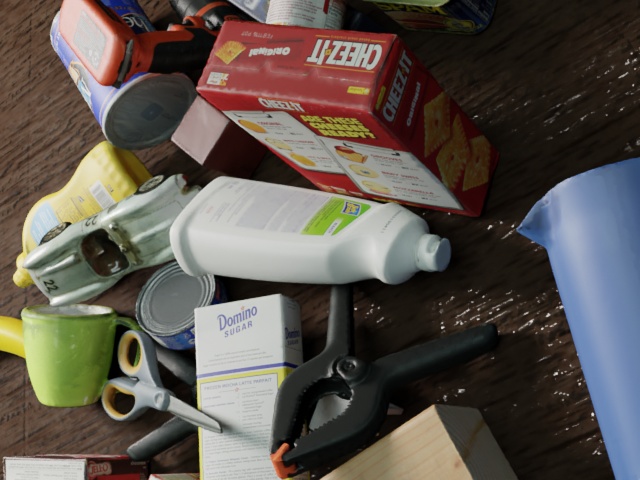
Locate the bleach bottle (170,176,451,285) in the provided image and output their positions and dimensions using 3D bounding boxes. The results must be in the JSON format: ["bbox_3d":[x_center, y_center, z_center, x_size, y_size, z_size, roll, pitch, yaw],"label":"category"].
[{"bbox_3d":[-0.006,0.001,0.940,0.251,0.068,0.102,9,46,33],"label":"bleach bottle"}]

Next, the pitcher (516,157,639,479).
[{"bbox_3d":[0.253,0.066,0.759,0.149,0.144,0.243,-22,72,39],"label":"pitcher"}]

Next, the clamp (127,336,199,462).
[{"bbox_3d":[-0.110,0.141,1.010,0.172,0.039,0.120,-11,76,22],"label":"clamp"}]

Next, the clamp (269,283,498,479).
[{"bbox_3d":[0.037,0.113,0.872,0.165,0.036,0.209,15,51,30],"label":"clamp"}]

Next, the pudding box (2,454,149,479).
[{"bbox_3d":[-0.237,0.228,1.039,0.114,0.089,0.039,-8,77,30],"label":"pudding box"}]

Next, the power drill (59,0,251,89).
[{"bbox_3d":[-0.148,-0.201,1.020,0.185,0.187,0.057,48,129,34],"label":"power drill"}]

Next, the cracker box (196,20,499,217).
[{"bbox_3d":[0.030,-0.096,0.867,0.164,0.213,0.072,12,76,33],"label":"cracker box"}]

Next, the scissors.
[{"bbox_3d":[-0.144,0.128,0.979,0.202,0.016,0.096,-11,72,49],"label":"scissors"}]

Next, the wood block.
[{"bbox_3d":[0.050,0.225,0.863,0.206,0.090,0.090,-38,63,20],"label":"wood block"}]

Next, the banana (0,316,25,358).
[{"bbox_3d":[-0.358,0.117,1.172,0.198,0.037,0.069,-14,92,30],"label":"banana"}]

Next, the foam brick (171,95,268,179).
[{"bbox_3d":[-0.093,-0.097,1.025,0.051,0.078,0.053,40,101,30],"label":"foam brick"}]

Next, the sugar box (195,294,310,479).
[{"bbox_3d":[-0.060,0.142,0.939,0.093,0.048,0.176,-10,70,24],"label":"sugar box"}]

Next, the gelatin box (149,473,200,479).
[{"bbox_3d":[-0.139,0.260,0.982,0.030,0.073,0.089,23,93,34],"label":"gelatin box"}]

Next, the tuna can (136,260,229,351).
[{"bbox_3d":[-0.131,0.062,1.024,0.086,0.033,0.086,-14,51,18],"label":"tuna can"}]

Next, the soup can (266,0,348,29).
[{"bbox_3d":[-0.013,-0.193,0.927,0.069,0.068,0.102,6,82,32],"label":"soup can"}]

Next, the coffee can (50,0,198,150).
[{"bbox_3d":[-0.202,-0.177,1.093,0.103,0.102,0.140,-43,61,17],"label":"coffee can"}]

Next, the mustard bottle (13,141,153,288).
[{"bbox_3d":[-0.254,-0.011,1.115,0.192,0.058,0.096,-39,86,20],"label":"mustard bottle"}]

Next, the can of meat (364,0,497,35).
[{"bbox_3d":[0.094,-0.219,0.931,0.102,0.083,0.057,13,87,33],"label":"can of meat"}]
